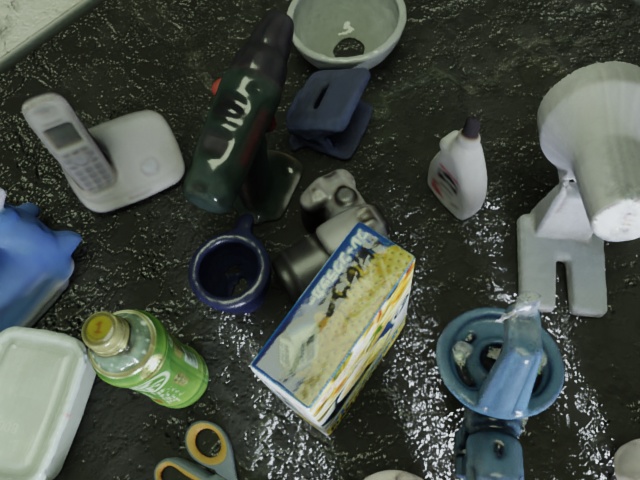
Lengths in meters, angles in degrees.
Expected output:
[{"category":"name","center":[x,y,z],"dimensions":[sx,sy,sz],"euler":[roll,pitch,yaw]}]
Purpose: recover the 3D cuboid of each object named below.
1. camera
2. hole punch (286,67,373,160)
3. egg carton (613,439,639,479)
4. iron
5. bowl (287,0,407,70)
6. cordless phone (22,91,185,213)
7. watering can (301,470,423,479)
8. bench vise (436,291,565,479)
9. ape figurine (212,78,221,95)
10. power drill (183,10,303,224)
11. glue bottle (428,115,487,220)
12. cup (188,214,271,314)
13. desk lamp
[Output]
[{"category":"camera","center":[0.006,0.002,0.673],"dimensions":[0.137,0.101,0.143],"euler":[-28,67,-7]},{"category":"hole punch","center":[0.010,-0.174,0.756],"dimensions":[0.101,0.091,0.109],"euler":[19,69,13]},{"category":"egg carton","center":[0.356,0.258,0.546],"dimensions":[0.107,0.069,0.150],"euler":[-22,66,-5]},{"category":"iron","center":[-0.411,0.059,0.663],"dimensions":[0.118,0.141,0.258],"euler":[29,72,17]},{"category":"bowl","center":[0.038,-0.295,0.816],"dimensions":[0.167,0.075,0.167],"euler":[-2,66,4]},{"category":"cordless phone","center":[-0.261,-0.124,0.706],"dimensions":[0.147,0.185,0.094],"euler":[-26,66,-6]},{"category":"watering can","center":[0.059,0.257,0.504],"dimensions":[0.173,0.194,0.101],"euler":[-8,66,2]},{"category":"bench vise","center":[0.180,0.144,0.530],"dimensions":[0.121,0.220,0.207],"euler":[-11,66,0]},{"category":"ape figurine","center":[-0.119,-0.185,0.772],"dimensions":[0.076,0.092,0.078],"euler":[17,69,12]},{"category":"power drill","center":[-0.077,-0.118,0.675],"dimensions":[0.075,0.208,0.230],"euler":[18,69,13]},{"category":"glue bottle","center":[0.163,-0.090,0.660],"dimensions":[0.037,0.173,0.078],"euler":[-37,68,-11]},{"category":"cup","center":[-0.093,0.037,0.670],"dimensions":[0.091,0.095,0.118],"euler":[9,67,9]},{"category":"desk lamp","center":[0.286,-0.046,0.608],"dimensions":[0.118,0.214,0.203],"euler":[4,67,7]}]
